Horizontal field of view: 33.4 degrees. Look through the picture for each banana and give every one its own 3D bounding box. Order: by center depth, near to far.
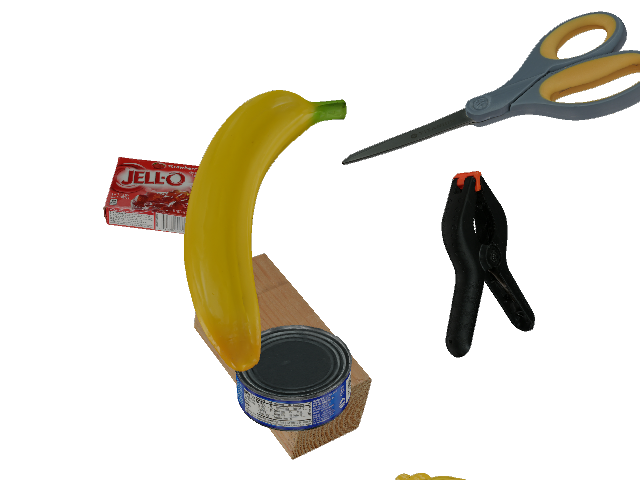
[{"bbox_3d":[-0.041,-0.021,0.603,0.069,0.197,0.037,14,-33,7],"label":"banana"}]

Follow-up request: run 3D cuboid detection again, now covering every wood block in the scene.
[{"bbox_3d":[-0.045,0.122,1.162,0.090,0.090,0.206,-20,51,-29],"label":"wood block"}]

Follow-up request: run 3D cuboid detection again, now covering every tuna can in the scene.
[{"bbox_3d":[-0.019,0.100,0.782,0.086,0.034,0.086,-1,32,0],"label":"tuna can"}]

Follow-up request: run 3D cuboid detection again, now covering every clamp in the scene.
[{"bbox_3d":[0.145,0.024,1.002,0.039,0.171,0.120,-11,11,42],"label":"clamp"}]

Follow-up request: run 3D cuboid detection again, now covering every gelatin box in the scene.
[{"bbox_3d":[-0.166,-0.046,1.067,0.089,0.073,0.030,7,-43,-1],"label":"gelatin box"}]

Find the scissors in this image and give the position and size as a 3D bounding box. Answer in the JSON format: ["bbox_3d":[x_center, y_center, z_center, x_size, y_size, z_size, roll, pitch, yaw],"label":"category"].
[{"bbox_3d":[0.113,-0.098,0.683,0.202,0.096,0.016,-8,-43,25],"label":"scissors"}]

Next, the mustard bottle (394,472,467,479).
[{"bbox_3d":[0.124,0.249,0.899,0.096,0.058,0.192,-18,27,-28],"label":"mustard bottle"}]
